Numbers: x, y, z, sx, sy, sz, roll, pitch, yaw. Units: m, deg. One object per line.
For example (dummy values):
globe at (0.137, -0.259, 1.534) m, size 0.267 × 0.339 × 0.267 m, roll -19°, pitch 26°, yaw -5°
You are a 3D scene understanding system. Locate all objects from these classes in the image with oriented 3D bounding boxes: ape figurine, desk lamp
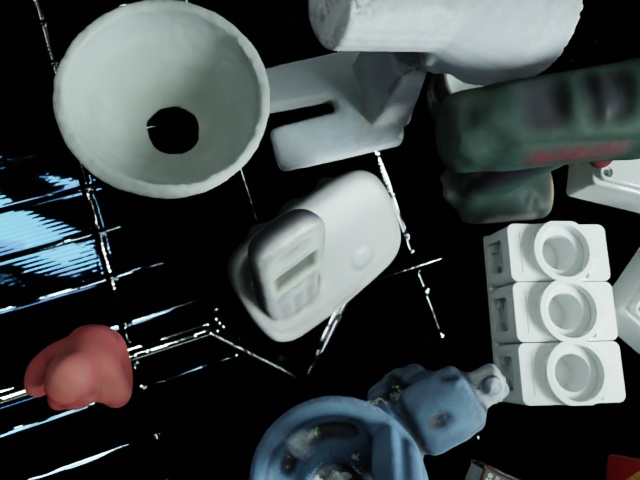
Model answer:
ape figurine at (-0.176, 0.099, 0.420) m, size 0.078 × 0.092 × 0.076 m, roll 30°, pitch 76°, yaw -1°
desk lamp at (0.061, -0.147, 0.444) m, size 0.203 × 0.213 × 0.118 m, roll -16°, pitch 81°, yaw -11°

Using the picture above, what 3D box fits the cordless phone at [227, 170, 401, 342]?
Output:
cordless phone at (0.004, 0.001, 0.419) m, size 0.148 × 0.185 × 0.094 m, roll -40°, pitch 86°, yaw -14°

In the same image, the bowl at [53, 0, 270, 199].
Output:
bowl at (-0.126, -0.107, 0.480) m, size 0.167 × 0.074 × 0.167 m, roll 2°, pitch 78°, yaw -8°

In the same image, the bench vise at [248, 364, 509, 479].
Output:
bench vise at (0.038, 0.137, 0.378) m, size 0.121 × 0.219 × 0.207 m, roll 42°, pitch 76°, yaw 2°

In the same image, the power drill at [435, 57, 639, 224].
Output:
power drill at (0.190, -0.075, 0.450) m, size 0.230 × 0.208 × 0.075 m, roll -6°, pitch 79°, yaw -9°
